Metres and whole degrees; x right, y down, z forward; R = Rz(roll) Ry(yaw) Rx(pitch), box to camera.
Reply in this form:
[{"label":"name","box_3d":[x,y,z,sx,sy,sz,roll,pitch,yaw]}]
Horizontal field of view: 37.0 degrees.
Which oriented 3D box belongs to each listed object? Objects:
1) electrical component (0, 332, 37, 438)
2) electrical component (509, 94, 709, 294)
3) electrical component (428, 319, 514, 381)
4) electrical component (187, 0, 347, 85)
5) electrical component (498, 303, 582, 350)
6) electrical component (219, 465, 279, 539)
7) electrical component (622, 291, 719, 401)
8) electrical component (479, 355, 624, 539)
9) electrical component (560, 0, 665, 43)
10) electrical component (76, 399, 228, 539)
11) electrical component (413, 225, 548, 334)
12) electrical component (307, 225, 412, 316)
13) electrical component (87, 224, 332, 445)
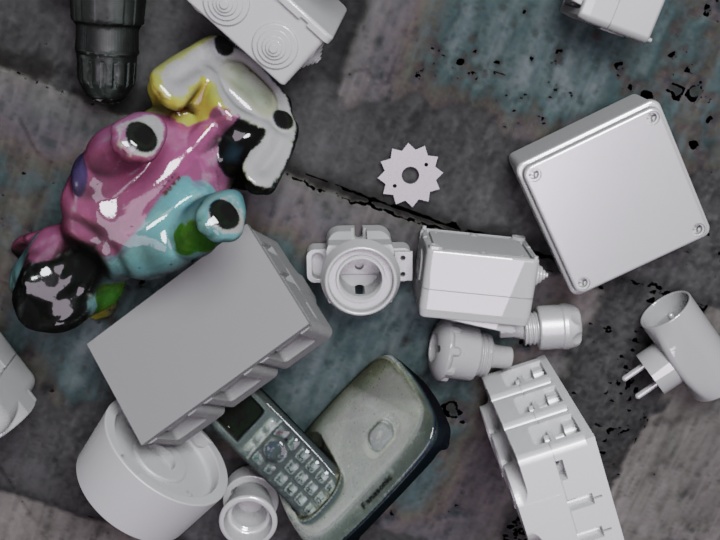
[{"label":"electrical component","box_3d":[-0.280,0.092,0.788,0.054,0.095,0.059,-31,106,7]},{"label":"electrical component","box_3d":[0.179,-0.055,0.780,0.109,0.056,0.108,-26,106,6]},{"label":"electrical component","box_3d":[0.085,0.063,0.820,0.062,0.048,0.048,8,107,-12]},{"label":"electrical component","box_3d":[-0.061,-0.176,0.711,0.100,0.099,0.048,41,113,-13]},{"label":"electrical component","box_3d":[0.137,0.044,0.821,0.061,0.035,0.035,-4,107,2]},{"label":"electrical component","box_3d":[-0.086,0.184,0.844,0.045,0.055,0.045,-1,107,-2]},{"label":"electrical component","box_3d":[0.240,0.069,0.827,0.079,0.043,0.077,-36,105,9]},{"label":"electrical component","box_3d":[0.134,0.137,0.788,0.062,0.150,0.089,-18,107,2]},{"label":"electrical component","box_3d":[0.179,-0.210,0.730,0.061,0.061,0.096,18,105,-7]},{"label":"electrical component","box_3d":[-0.161,0.154,0.808,0.108,0.108,0.060,36,109,-12]},{"label":"electrical component","box_3d":[0.090,0.008,0.793,0.096,0.061,0.061,6,107,-4]},{"label":"electrical component","box_3d":[0.000,0.000,0.790,0.078,0.057,0.058,-1,107,-2]},{"label":"electrical component","box_3d":[-0.107,0.050,0.786,0.150,0.062,0.089,-36,71,9]}]
